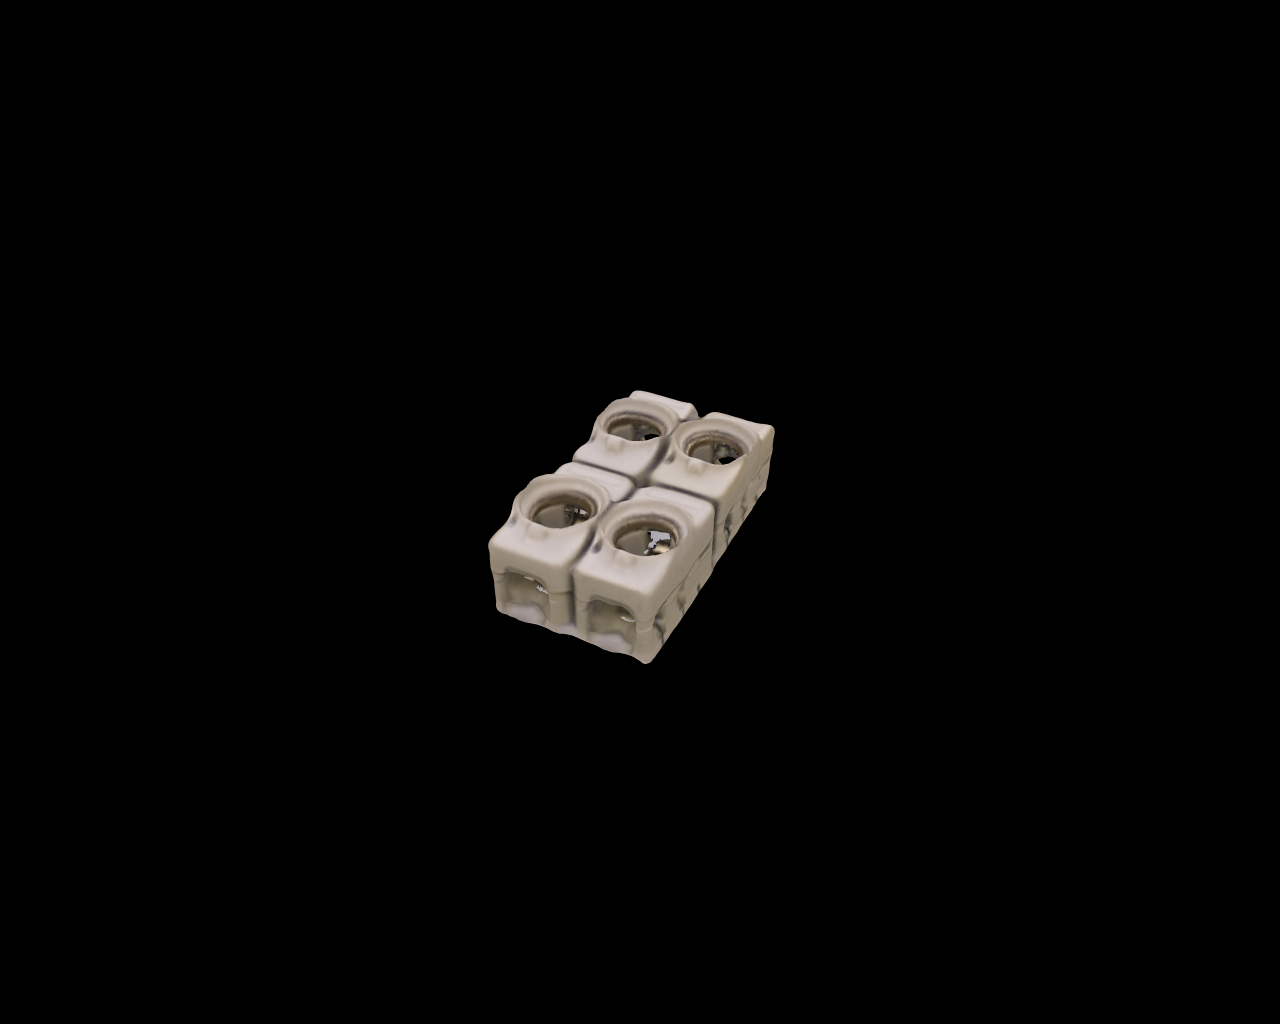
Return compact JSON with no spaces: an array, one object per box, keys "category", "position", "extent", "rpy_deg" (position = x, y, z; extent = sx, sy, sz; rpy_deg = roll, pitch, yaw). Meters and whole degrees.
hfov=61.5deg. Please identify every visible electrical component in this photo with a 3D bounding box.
[{"category":"electrical component","position":[0.001,-0.003,0.650],"extent":[0.105,0.060,0.186],"rpy_deg":[17,42,21]}]
